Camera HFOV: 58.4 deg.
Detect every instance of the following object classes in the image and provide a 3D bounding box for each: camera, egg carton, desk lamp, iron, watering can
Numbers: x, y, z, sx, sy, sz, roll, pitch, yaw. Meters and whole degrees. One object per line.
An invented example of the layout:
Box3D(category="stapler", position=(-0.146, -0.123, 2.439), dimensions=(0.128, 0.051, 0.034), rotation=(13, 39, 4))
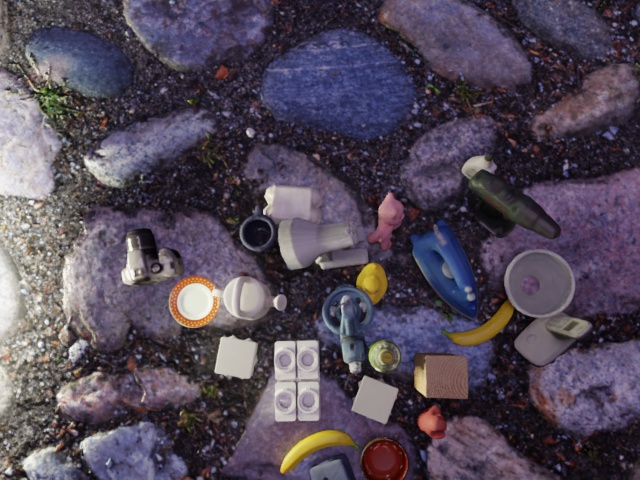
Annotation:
Box3D(category="camera", position=(-0.430, 0.037, 1.433), dimensions=(0.143, 0.101, 0.137), rotation=(-13, 81, 0))
Box3D(category="egg carton", position=(-0.067, -0.087, 1.453), dimensions=(0.150, 0.069, 0.107), rotation=(3, 81, 3))
Box3D(category="desk lamp", position=(0.013, 0.005, 1.363), dimensions=(0.203, 0.213, 0.118), rotation=(-8, 81, 1))
Box3D(category="iron", position=(0.321, 0.075, 1.375), dimensions=(0.118, 0.141, 0.258), rotation=(-29, 81, -2))
Box3D(category="watering can", position=(-0.169, 0.136, 1.359), dimensions=(0.173, 0.194, 0.101), rotation=(-14, 80, 0))

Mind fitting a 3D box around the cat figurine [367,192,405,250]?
Box3D(category="cat figurine", position=(0.167, -0.047, 1.413), dimensions=(0.067, 0.118, 0.128), rotation=(22, 83, 6))

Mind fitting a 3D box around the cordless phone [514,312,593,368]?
Box3D(category="cordless phone", position=(0.541, 0.228, 1.319), dimensions=(0.147, 0.185, 0.094), rotation=(-43, 81, -4))

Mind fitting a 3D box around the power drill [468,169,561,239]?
Box3D(category="power drill", position=(0.446, -0.069, 1.359), dimensions=(0.229, 0.208, 0.076), rotation=(40, 85, 8))

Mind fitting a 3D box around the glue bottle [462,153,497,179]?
Box3D(category="glue bottle", position=(0.397, -0.181, 1.396), dimensions=(0.078, 0.173, 0.037), rotation=(39, 85, 8))

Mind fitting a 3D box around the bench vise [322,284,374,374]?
Box3D(category="bench vise", position=(0.081, 0.197, 1.326), dimensions=(0.121, 0.220, 0.207), rotation=(-25, 81, -1))

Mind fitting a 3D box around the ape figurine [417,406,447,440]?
Box3D(category="ape figurine", position=(0.270, 0.430, 1.346), dimensions=(0.076, 0.092, 0.078), rotation=(11, 82, 4))

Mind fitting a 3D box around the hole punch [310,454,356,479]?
Box3D(category="hole punch", position=(0.032, 0.571, 1.334), dimensions=(0.101, 0.091, 0.108), rotation=(-23, 81, -1))

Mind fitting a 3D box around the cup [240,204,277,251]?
Box3D(category="cup", position=(-0.148, -0.024, 1.434), dimensions=(0.091, 0.095, 0.118), rotation=(-2, 81, 2))

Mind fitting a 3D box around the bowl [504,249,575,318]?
Box3D(category="bowl", position=(0.525, 0.107, 1.395), dimensions=(0.167, 0.075, 0.167), rotation=(0, 81, 2))

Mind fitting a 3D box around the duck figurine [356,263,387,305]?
Box3D(category="duck figurine", position=(0.128, 0.106, 1.406), dimensions=(0.077, 0.086, 0.104), rotation=(11, 82, 4))
